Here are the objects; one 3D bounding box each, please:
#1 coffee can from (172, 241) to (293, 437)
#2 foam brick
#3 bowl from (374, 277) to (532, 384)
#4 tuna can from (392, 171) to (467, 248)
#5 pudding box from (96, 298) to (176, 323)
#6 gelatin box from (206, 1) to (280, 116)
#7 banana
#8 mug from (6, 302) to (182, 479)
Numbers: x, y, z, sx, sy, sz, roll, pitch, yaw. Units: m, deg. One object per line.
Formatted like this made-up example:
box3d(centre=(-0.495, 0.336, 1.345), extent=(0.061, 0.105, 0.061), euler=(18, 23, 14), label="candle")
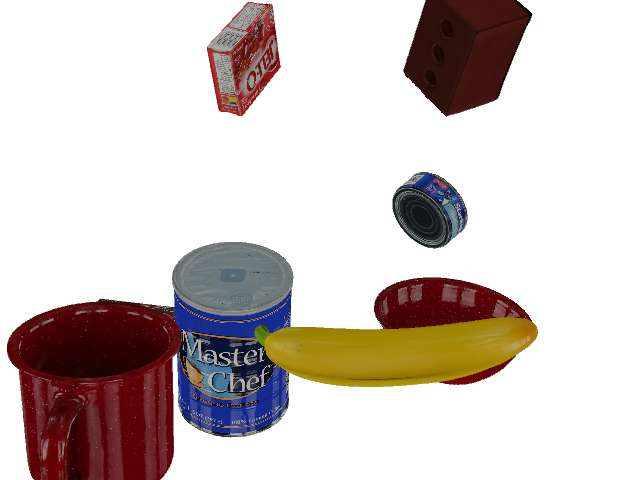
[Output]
box3d(centre=(-0.077, 0.087, 0.941), extent=(0.103, 0.140, 0.103), euler=(2, 33, -1), label="coffee can")
box3d(centre=(0.099, -0.134, 0.729), extent=(0.051, 0.053, 0.078), euler=(-23, -32, -29), label="foam brick")
box3d(centre=(0.131, 0.098, 1.080), extent=(0.162, 0.055, 0.162), euler=(5, 26, -3), label="bowl")
box3d(centre=(0.124, -0.034, 1.227), extent=(0.033, 0.086, 0.086), euler=(-39, 23, -32), label="tuna can")
box3d(centre=(-0.224, 0.102, 1.219), extent=(0.114, 0.039, 0.090), euler=(3, 16, 18), label="pudding box")
box3d(centre=(-0.071, -0.175, 1.021), extent=(0.030, 0.073, 0.089), euler=(14, 46, 21), label="gelatin box")
box3d(centre=(0.047, 0.070, 0.715), extent=(0.198, 0.037, 0.069), euler=(0, 29, 8), label="banana")
box3d(centre=(-0.124, 0.095, 0.580), extent=(0.093, 0.081, 0.117), euler=(4, 23, 4), label="mug")
